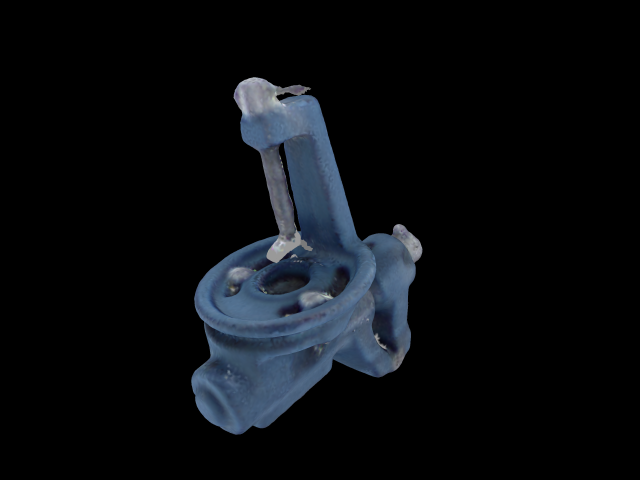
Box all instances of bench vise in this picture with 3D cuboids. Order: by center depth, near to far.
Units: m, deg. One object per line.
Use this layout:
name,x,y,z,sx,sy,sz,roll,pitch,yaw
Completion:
bench vise,-0.007,0.000,0.405,0.121,0.220,0.208,7,16,25
